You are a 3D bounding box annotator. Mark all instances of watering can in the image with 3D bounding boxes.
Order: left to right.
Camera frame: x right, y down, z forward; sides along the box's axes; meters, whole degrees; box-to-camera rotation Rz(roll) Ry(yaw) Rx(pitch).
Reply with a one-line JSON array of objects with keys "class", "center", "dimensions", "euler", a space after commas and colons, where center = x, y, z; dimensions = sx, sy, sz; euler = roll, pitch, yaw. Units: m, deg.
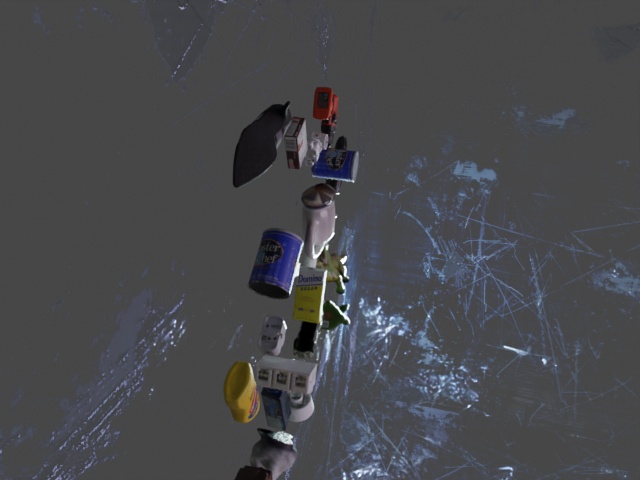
[{"class": "watering can", "center": [0.005, -0.085, 1.686], "dimensions": [0.355, 0.104, 0.220], "euler": [-63, 157, -58]}]

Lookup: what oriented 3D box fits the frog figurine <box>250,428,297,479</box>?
[{"class": "frog figurine", "center": [-0.138, 0.624, 1.435], "dimensions": [0.136, 0.123, 0.160], "euler": [23, 83, -45]}]

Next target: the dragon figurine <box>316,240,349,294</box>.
[{"class": "dragon figurine", "center": [0.041, 0.069, 2.015], "dimensions": [0.418, 0.122, 0.238], "euler": [-65, 151, -60]}]
